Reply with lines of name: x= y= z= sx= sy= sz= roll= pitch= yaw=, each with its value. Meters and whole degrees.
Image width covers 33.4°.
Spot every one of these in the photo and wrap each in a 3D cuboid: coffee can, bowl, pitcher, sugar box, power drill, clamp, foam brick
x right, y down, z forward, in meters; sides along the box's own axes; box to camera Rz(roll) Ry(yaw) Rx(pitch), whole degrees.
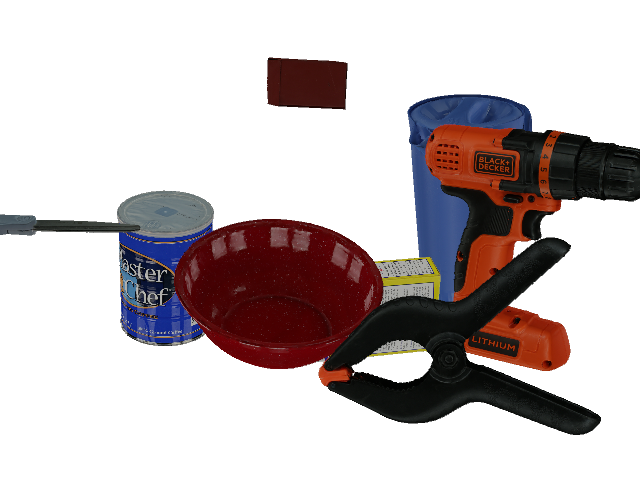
coffee can: x=-0.169 y=0.030 z=1.170 sx=0.103 sy=0.140 sz=0.103 roll=3 pitch=27 yaw=-2
bowl: x=-0.033 y=0.050 z=0.836 sx=0.162 sy=0.055 sz=0.162 roll=3 pitch=36 yaw=-2
pitcher: x=0.181 y=-0.048 z=1.271 sx=0.149 sy=0.243 sz=0.145 roll=-1 pitch=24 yaw=5
sugar box: x=0.027 y=0.070 z=1.058 sx=0.176 sy=0.093 sz=0.048 roll=-3 pitch=28 yaw=-7
power drill: x=0.168 y=0.004 z=0.848 sx=0.185 sy=0.188 sz=0.057 roll=11 pitch=17 yaw=32
clamp: x=0.088 y=0.079 z=0.659 sx=0.171 sy=0.120 sz=0.039 roll=-19 pitch=-6 yaw=11
foam brick: x=-0.015 y=-0.171 z=1.162 sx=0.078 sy=0.051 sz=0.053 roll=0 pitch=11 yaw=-17

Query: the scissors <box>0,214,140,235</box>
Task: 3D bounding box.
scissors: x=-0.260 y=-0.007 z=0.884 sx=0.202 sy=0.016 sz=0.096 roll=8 pitch=24 yaw=7
